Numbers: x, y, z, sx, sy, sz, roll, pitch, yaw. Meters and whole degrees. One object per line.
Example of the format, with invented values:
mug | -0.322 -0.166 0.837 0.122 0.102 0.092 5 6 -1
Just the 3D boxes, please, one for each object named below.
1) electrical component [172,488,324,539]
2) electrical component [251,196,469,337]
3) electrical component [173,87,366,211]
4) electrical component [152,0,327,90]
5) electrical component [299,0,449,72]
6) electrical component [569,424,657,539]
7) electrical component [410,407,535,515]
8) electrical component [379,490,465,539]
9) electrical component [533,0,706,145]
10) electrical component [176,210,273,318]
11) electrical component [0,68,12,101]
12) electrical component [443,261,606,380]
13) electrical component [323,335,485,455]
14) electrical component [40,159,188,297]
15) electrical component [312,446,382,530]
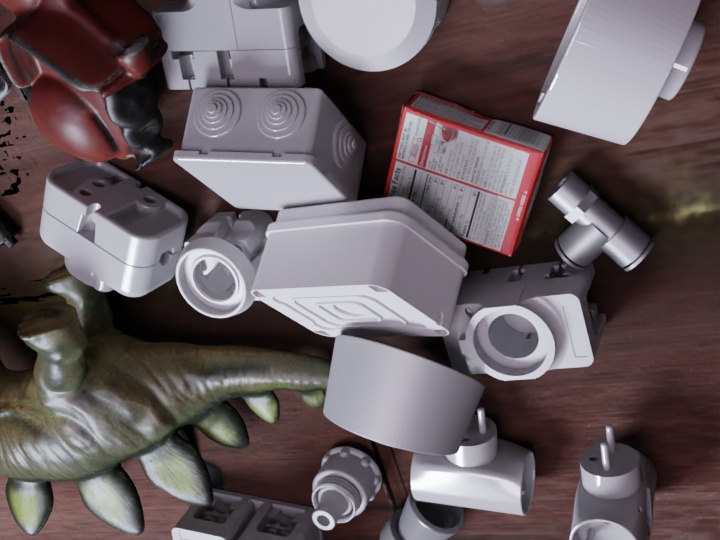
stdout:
electrical component | -0.084 0.276 0.870 0.105 0.060 0.186 6 119 20
electrical component | 0.000 0.000 0.654 0.113 0.057 0.078 -3 153 42
electrical component | -0.050 -0.072 0.647 0.100 0.100 0.048 4 76 21
electrical component | -0.072 -0.142 0.642 0.089 0.050 0.055 3 118 21
electrical component | 0.010 -0.155 0.599 0.080 0.051 0.080 10 120 18
electrical component | 0.159 0.136 0.679 0.043 0.077 0.079 0 116 24
electrical component | 0.076 0.125 0.729 0.077 0.044 0.079 4 118 21
electrical component | 0.044 0.186 0.776 0.045 0.045 0.055 33 125 3
electrical component | 0.136 -0.115 0.537 0.060 0.108 0.108 23 124 3
electrical component | -0.087 -0.004 0.721 0.078 0.057 0.058 -1 116 24
electrical component | -0.318 -0.131 0.738 0.109 0.056 0.108 -37 99 21
electrical component | 0.099 0.031 0.661 0.089 0.055 0.050 -7 114 26
electrical component | 0.026 0.077 0.680 0.099 0.099 0.064 17 94 14
electrical component | -0.171 -0.027 0.739 0.095 0.054 0.059 31 125 17
electrical component | -0.015 0.161 0.777 0.048 0.062 0.048 10 120 18
